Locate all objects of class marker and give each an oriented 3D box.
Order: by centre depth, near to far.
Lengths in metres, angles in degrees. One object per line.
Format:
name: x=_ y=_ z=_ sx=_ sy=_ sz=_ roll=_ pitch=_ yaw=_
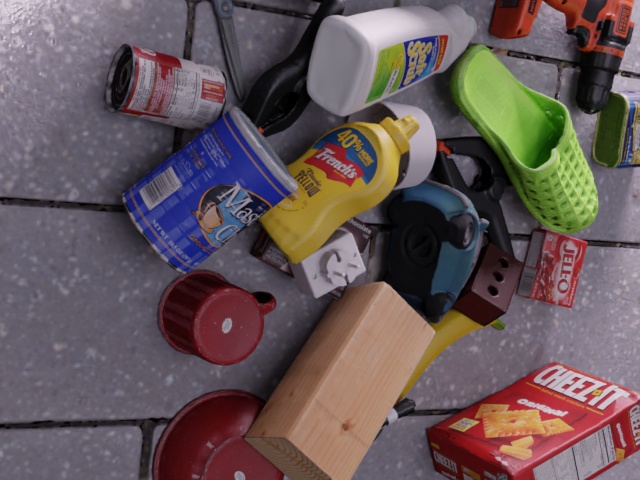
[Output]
marker: x=0.058 y=0.210 z=1.206 sx=0.121 sy=0.020 sz=0.020 roll=-23 pitch=108 yaw=-24

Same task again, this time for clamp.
clamp: x=-0.017 y=-0.166 z=1.126 sx=0.171 sy=0.039 sz=0.120 roll=-47 pitch=145 yaw=-1
clamp: x=0.210 y=-0.069 z=1.280 sx=0.209 sy=0.036 sz=0.164 roll=40 pitch=74 yaw=-30

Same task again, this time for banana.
banana: x=0.145 y=0.125 z=1.272 sx=0.197 sy=0.037 sz=0.069 roll=-30 pitch=108 yaw=-22

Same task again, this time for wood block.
wood block: x=0.024 y=0.154 z=1.137 sx=0.090 sy=0.090 sz=0.206 roll=45 pitch=61 yaw=-19

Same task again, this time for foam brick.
foam brick: x=0.198 y=0.053 z=1.260 sx=0.053 sy=0.051 sz=0.078 roll=32 pitch=56 yaw=-8

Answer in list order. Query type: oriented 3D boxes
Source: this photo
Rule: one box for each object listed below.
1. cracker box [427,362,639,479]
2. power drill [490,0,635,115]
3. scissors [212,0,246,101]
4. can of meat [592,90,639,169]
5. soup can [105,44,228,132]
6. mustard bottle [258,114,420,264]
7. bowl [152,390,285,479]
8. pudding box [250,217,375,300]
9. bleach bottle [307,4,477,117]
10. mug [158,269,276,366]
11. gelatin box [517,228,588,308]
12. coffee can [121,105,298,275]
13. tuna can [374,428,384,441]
cracker box: x=0.263 y=0.233 z=1.282 sx=0.213 sy=0.164 sz=0.072 roll=-24 pitch=111 yaw=-24
power drill: x=0.297 y=-0.258 z=1.291 sx=0.187 sy=0.057 sz=0.184 roll=11 pitch=93 yaw=-32
scissors: x=-0.087 y=-0.254 z=1.097 sx=0.096 sy=0.016 sz=0.201 roll=-34 pitch=113 yaw=-21
can of meat: x=0.399 y=-0.141 z=1.359 sx=0.083 sy=0.058 sz=0.102 roll=-5 pitch=109 yaw=-27
soup can: x=-0.150 y=-0.147 z=1.047 sx=0.102 sy=0.069 sz=0.068 roll=10 pitch=92 yaw=-31
mustard bottle: x=0.022 y=-0.066 z=1.096 sx=0.191 sy=0.096 sz=0.058 roll=-36 pitch=146 yaw=-2
bowl: x=-0.095 y=0.245 z=1.146 sx=0.161 sy=0.055 sz=0.162 roll=-5 pitch=100 yaw=-29
pudding box: x=-0.008 y=0.002 z=1.166 sx=0.113 sy=0.039 sz=0.090 roll=29 pitch=83 yaw=-29
bleach bottle: x=0.092 y=-0.211 z=1.142 sx=0.250 sy=0.068 sz=0.103 roll=-28 pitch=146 yaw=-44
mug: x=-0.099 y=0.079 z=1.102 sx=0.117 sy=0.082 sz=0.093 roll=-15 pitch=105 yaw=-27
gelatin box: x=0.294 y=0.036 z=1.347 sx=0.073 sy=0.030 sz=0.089 roll=14 pitch=91 yaw=-31
coffee can: x=-0.107 y=-0.048 z=1.040 sx=0.140 sy=0.103 sz=0.102 roll=-37 pitch=116 yaw=6
tuna can: x=0.035 y=0.198 z=1.223 sx=0.086 sy=0.034 sz=0.086 roll=-5 pitch=100 yaw=-29
